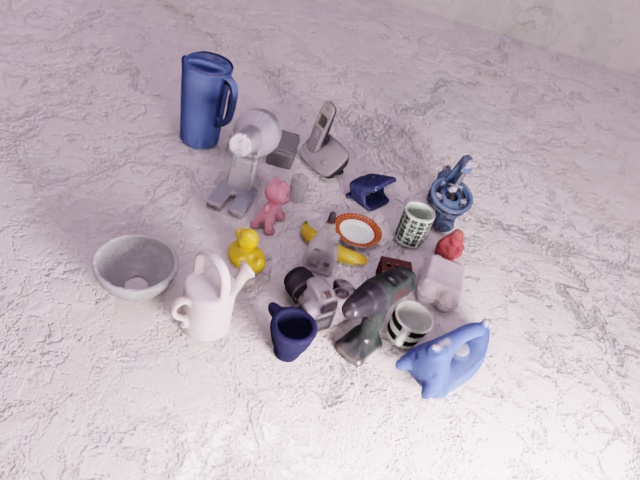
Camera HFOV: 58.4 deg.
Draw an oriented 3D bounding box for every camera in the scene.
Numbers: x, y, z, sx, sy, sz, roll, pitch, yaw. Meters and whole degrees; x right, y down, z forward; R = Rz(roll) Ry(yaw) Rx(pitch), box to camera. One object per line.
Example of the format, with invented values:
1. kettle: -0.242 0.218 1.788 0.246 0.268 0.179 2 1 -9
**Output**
1. camera: -0.004 0.111 1.216 0.143 0.101 0.136 -14 49 -32

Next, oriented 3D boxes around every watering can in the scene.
1. watering can: -0.205 0.092 1.093 0.100 0.194 0.173 27 41 11

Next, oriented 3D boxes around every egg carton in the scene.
1. egg carton: 0.286 0.101 1.355 0.107 0.069 0.150 21 40 4

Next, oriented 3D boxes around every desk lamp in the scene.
1. desk lamp: -0.183 -0.200 1.416 0.118 0.213 0.203 19 40 2

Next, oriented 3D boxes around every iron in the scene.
1. iron: 0.283 0.217 1.168 0.259 0.141 0.118 -19 52 -35

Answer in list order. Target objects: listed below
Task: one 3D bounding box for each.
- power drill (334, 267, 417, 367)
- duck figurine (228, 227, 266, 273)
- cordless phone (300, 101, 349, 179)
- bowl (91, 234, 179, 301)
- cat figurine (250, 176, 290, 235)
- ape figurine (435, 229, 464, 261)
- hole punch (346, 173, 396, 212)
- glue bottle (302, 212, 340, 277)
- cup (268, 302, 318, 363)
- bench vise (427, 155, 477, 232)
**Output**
1. power drill: 0.100 0.149 1.127 0.075 0.208 0.230 37 44 22
2. duck figurine: -0.159 0.017 1.279 0.078 0.086 0.104 -21 53 -36
3. cordless phone: 0.025 -0.280 1.603 0.094 0.185 0.147 -22 54 -37
4. bowl: -0.371 0.067 1.155 0.167 0.075 0.167 10 41 -9
5. cat figurine: -0.113 -0.095 1.397 0.067 0.118 0.128 22 40 5
6. ape figurine: 0.336 0.012 1.457 0.078 0.092 0.076 3 42 -16
7. hole punch: 0.138 -0.146 1.565 0.101 0.091 0.109 39 45 23
8. glue bottle: 0.012 0.005 1.286 0.078 0.173 0.037 20 40 3
9. cup: -0.067 0.184 1.115 0.092 0.095 0.117 -26 56 -39
10. bench vise: 0.350 -0.159 1.555 0.122 0.220 0.207 1 43 -18
